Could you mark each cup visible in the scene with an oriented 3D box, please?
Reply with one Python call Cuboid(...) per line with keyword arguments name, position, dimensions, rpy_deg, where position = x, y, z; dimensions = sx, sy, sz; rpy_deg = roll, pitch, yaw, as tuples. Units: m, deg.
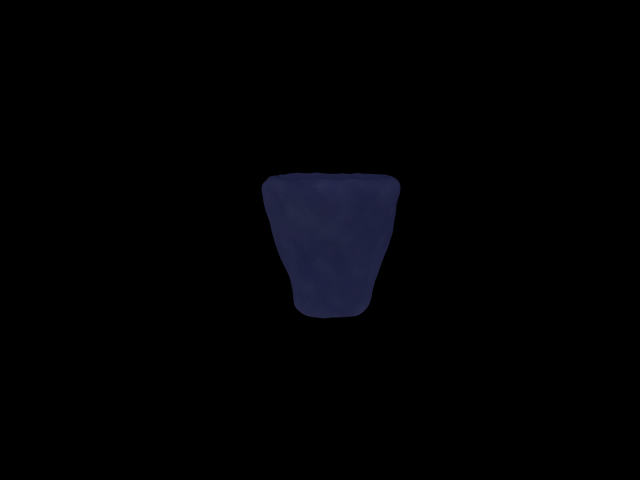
Cuboid(name="cup", position=(0.004, 0.001, 0.400), dimensions=(0.092, 0.095, 0.117), rpy_deg=(-3, 10, -15))
